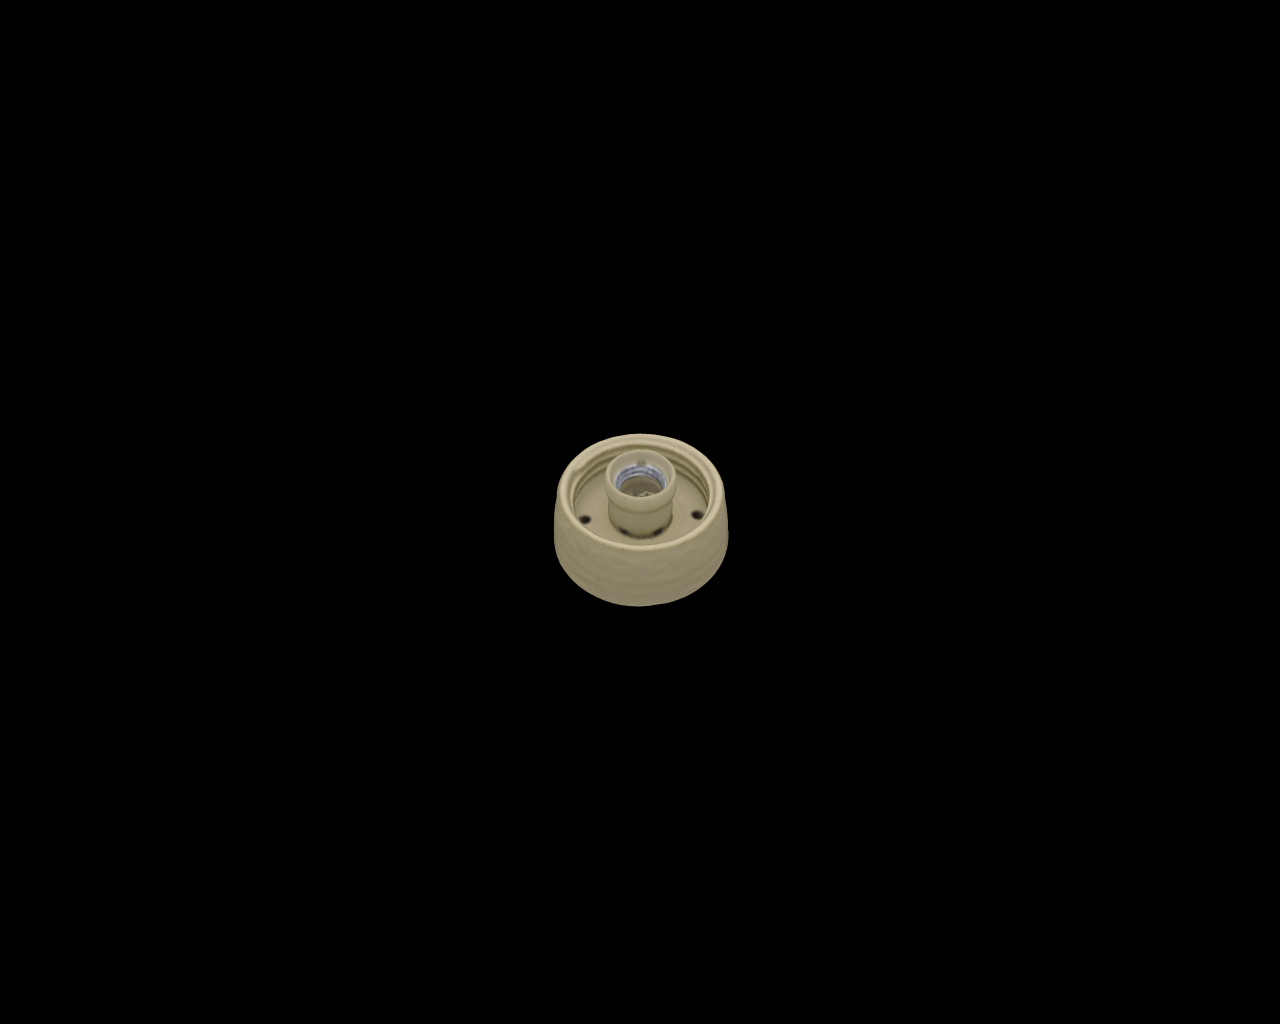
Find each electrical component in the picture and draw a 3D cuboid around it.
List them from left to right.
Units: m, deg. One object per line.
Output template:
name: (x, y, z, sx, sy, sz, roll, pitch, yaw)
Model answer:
electrical component: (0.001, -0.003, 0.650, 0.108, 0.108, 0.060, 0, -43, 0)
